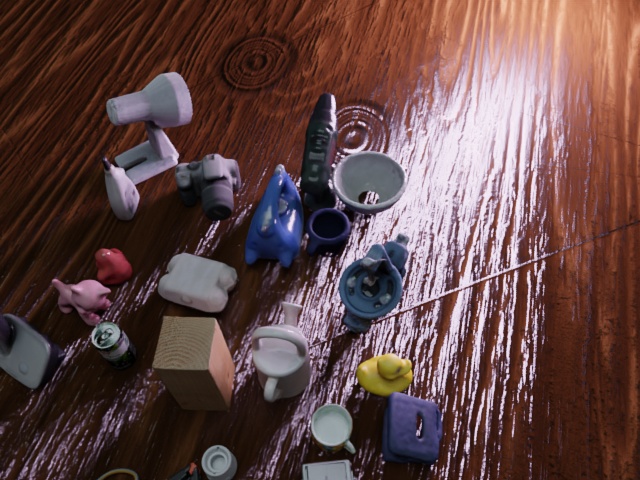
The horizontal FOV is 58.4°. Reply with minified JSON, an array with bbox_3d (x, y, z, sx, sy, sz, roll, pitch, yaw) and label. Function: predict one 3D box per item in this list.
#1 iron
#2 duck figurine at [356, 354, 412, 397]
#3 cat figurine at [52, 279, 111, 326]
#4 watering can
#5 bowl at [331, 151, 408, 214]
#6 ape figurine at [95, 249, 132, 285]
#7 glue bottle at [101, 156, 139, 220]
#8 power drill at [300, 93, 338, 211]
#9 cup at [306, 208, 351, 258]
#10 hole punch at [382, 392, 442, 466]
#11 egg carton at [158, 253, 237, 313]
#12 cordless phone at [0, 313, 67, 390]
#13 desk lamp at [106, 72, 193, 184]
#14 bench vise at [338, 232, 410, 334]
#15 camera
[{"bbox_3d":[-0.094,-0.075,1.222,0.118,0.141,0.258,4,56,5],"label":"iron"},{"bbox_3d":[0.119,0.236,1.041,0.104,0.086,0.077,-1,56,1],"label":"duck figurine"},{"bbox_3d":[-0.467,0.109,1.122,0.127,0.118,0.067,20,59,14],"label":"cat figurine"},{"bbox_3d":[-0.070,0.193,1.009,0.101,0.194,0.172,-9,56,-4],"label":"watering can"},{"bbox_3d":[0.109,-0.116,1.285,0.167,0.075,0.167,-1,56,1],"label":"bowl"},{"bbox_3d":[-0.432,0.048,1.178,0.076,0.092,0.078,24,60,17],"label":"ape figurine"},{"bbox_3d":[-0.439,-0.120,1.243,0.037,0.173,0.078,4,56,5],"label":"glue bottle"},{"bbox_3d":[0.002,-0.171,1.245,0.075,0.208,0.229,5,56,5],"label":"power drill"},{"bbox_3d":[0.011,0.004,1.194,0.091,0.095,0.118,27,61,18],"label":"cup"},{"bbox_3d":[0.159,0.321,0.979,0.101,0.091,0.108,3,56,4],"label":"hole punch"},{"bbox_3d":[-0.248,0.088,1.160,0.150,0.069,0.107,13,57,10],"label":"egg carton"},{"bbox_3d":[-0.559,0.180,1.036,0.147,0.185,0.094,25,60,18],"label":"cordless phone"},{"bbox_3d":[-0.387,-0.261,1.312,0.203,0.214,0.117,-32,61,-19],"label":"desk lamp"},{"bbox_3d":[0.103,0.050,1.086,0.121,0.220,0.207,11,57,9],"label":"bench vise"},{"bbox_3d":[-0.249,-0.116,1.279,0.143,0.101,0.136,-9,56,-4],"label":"camera"}]
